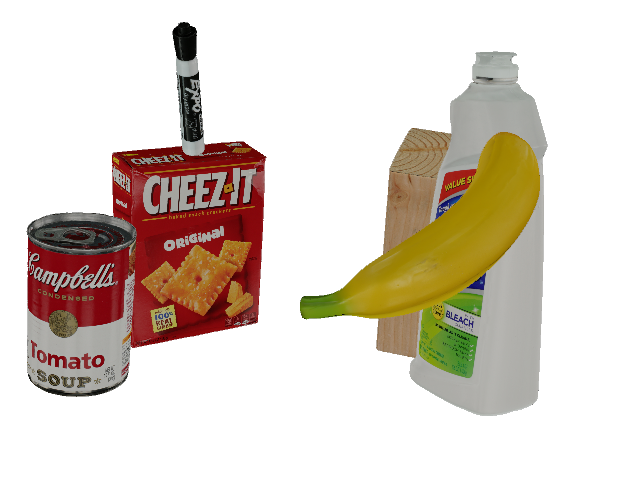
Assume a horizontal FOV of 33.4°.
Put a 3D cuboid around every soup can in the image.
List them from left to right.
[{"bbox_3d":[-0.155,0.040,0.688,0.068,0.102,0.068,6,20,-2],"label":"soup can"}]

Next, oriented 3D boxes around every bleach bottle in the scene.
[{"bbox_3d":[0.115,-0.008,0.764,0.068,0.251,0.103,-9,17,-30],"label":"bleach bottle"}]

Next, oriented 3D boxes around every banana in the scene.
[{"bbox_3d":[0.073,-0.011,0.564,0.070,0.037,0.197,20,40,34],"label":"banana"}]

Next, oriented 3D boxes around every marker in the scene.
[{"bbox_3d":[-0.105,-0.121,0.856,0.020,0.121,0.020,1,43,-1],"label":"marker"}]

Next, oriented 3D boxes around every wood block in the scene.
[{"bbox_3d":[0.112,0.008,1.024,0.091,0.206,0.090,11,34,13],"label":"wood block"}]

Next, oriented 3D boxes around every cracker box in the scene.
[{"bbox_3d":[-0.150,0.003,1.218,0.163,0.214,0.072,-8,24,-29],"label":"cracker box"}]
